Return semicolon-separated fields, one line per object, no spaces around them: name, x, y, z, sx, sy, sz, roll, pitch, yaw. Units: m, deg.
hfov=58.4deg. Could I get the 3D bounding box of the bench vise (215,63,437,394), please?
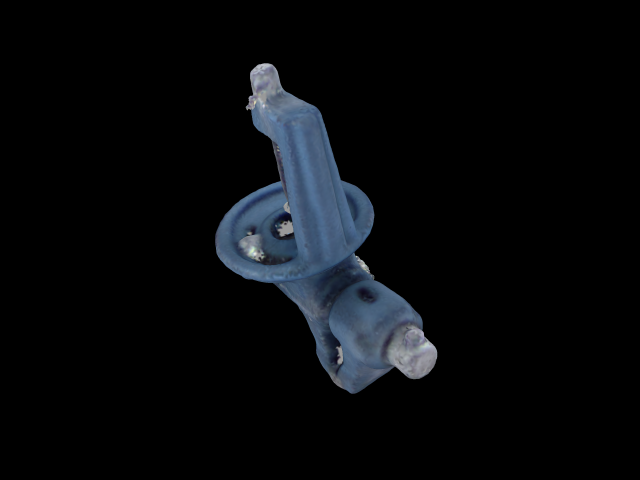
bench vise;0.011;-0.006;0.406;0.207;0.220;0.122;28;57;20
